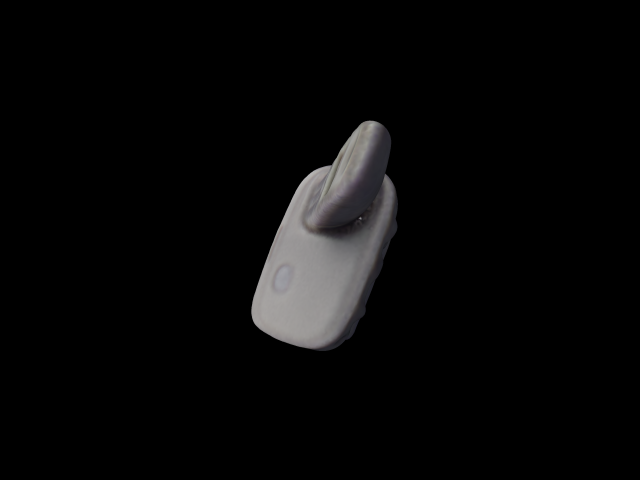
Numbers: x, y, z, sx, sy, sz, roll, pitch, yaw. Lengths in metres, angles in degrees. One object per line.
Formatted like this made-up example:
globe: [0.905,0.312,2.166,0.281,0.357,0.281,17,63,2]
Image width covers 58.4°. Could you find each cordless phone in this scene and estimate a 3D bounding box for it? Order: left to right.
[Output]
cordless phone: [0.004,0.001,0.400,0.094,0.185,0.148,18,79,4]
